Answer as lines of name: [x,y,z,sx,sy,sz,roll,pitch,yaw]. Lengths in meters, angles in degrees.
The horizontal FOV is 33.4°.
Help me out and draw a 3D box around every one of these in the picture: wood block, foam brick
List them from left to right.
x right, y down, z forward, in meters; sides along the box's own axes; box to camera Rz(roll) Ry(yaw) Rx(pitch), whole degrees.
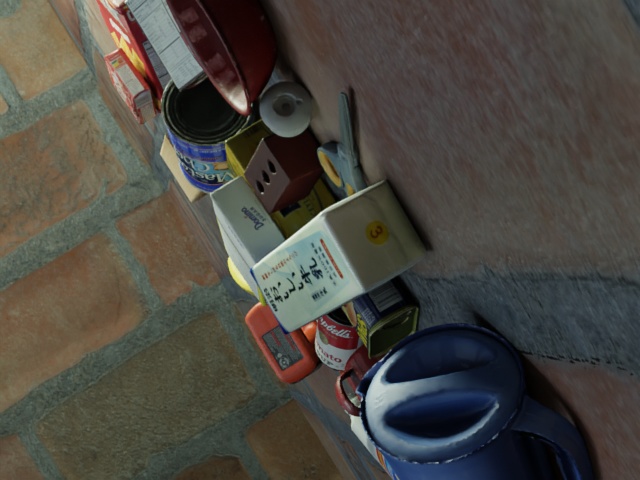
wood block: [-0.157,-0.118,1.473,0.091,0.090,0.206,58,170,-3]
foam brick: [-0.034,-0.071,1.049,0.053,0.051,0.078,56,152,11]

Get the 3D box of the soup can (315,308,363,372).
soup can: [0.030,0.093,1.187,0.068,0.068,0.102,53,156,28]

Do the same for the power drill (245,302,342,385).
power drill: [-0.022,0.101,1.366,0.184,0.057,0.187,57,-158,9]

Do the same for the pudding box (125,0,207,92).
pudding box: [-0.137,-0.220,1.084,0.090,0.039,0.113,-26,96,47]

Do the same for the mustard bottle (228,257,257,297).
mustard bottle: [-0.047,0.076,1.525,0.096,0.058,0.191,41,-179,42]

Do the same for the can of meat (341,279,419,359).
can of meat: [0.053,0.062,1.083,0.084,0.057,0.102,57,170,21]

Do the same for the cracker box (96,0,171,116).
cracker box: [-0.234,-0.275,1.413,0.164,0.072,0.213,49,166,40]

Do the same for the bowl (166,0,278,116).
bowl: [-0.085,-0.195,0.968,0.162,0.055,0.162,56,170,14]

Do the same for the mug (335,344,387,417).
mug: [0.068,0.156,1.146,0.081,0.117,0.093,58,145,32]

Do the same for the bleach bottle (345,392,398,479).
bleach bottle: [0.120,0.289,1.329,0.251,0.068,0.102,45,164,22]

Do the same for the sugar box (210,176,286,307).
sugar box: [-0.071,0.005,1.153,0.093,0.048,0.176,56,168,14]

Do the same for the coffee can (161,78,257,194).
coffee can: [-0.122,-0.125,1.230,0.103,0.102,0.140,55,170,17]

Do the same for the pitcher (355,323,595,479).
pitcher: [0.142,0.195,0.890,0.242,0.145,0.149,61,-177,-40]

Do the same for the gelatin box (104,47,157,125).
gelatin box: [-0.251,-0.203,1.415,0.073,0.030,0.089,55,168,12]

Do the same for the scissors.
scissors: [0.015,-0.084,0.932,0.096,0.016,0.201,51,168,36]
